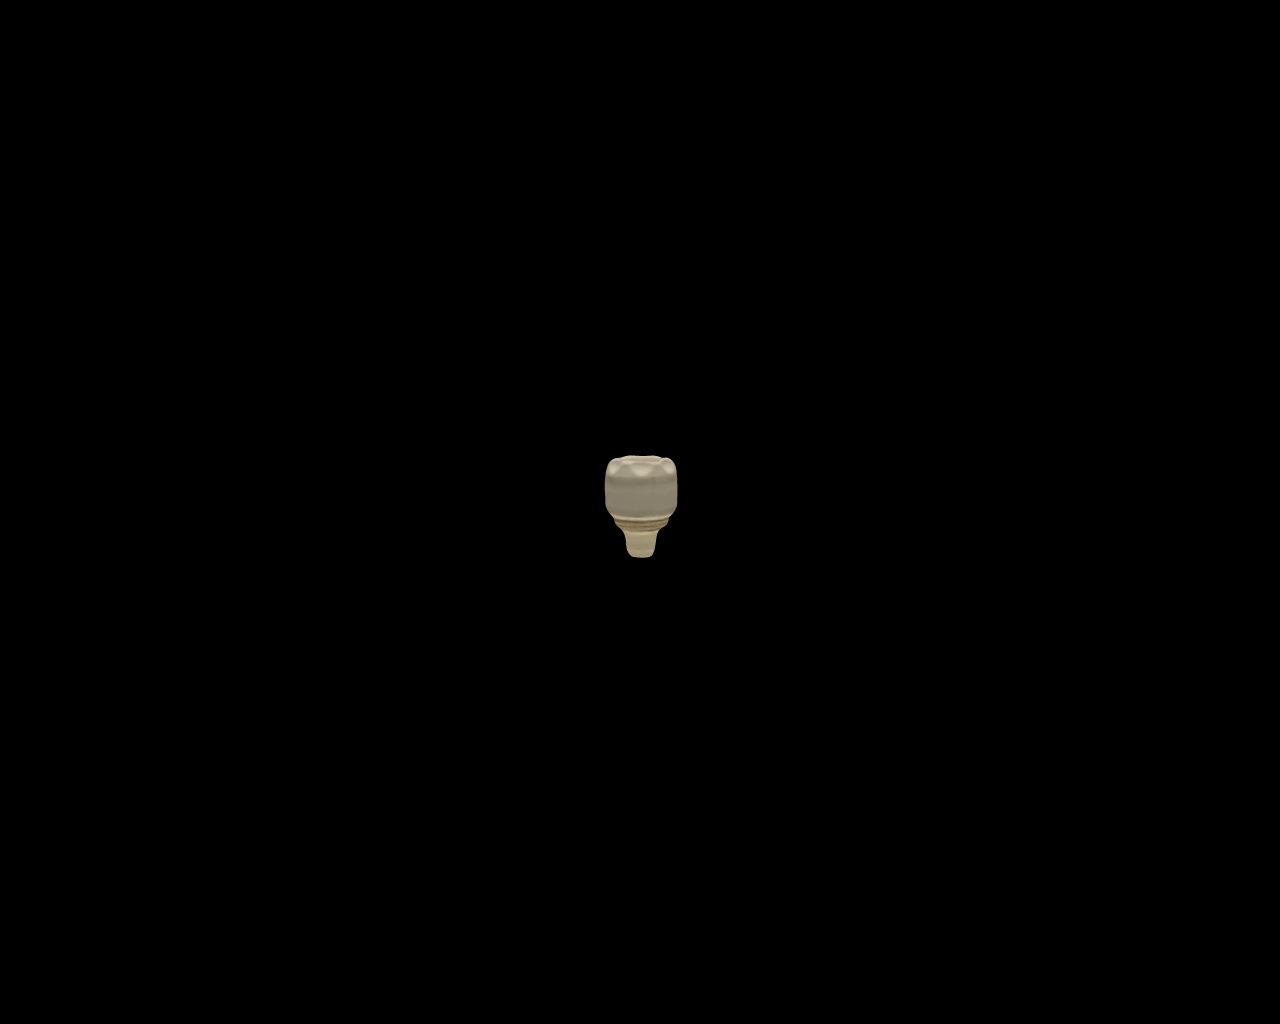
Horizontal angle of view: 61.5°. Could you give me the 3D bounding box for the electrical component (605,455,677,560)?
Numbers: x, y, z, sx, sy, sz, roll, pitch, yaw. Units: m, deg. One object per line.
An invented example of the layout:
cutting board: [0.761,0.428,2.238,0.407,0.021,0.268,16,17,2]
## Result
electrical component: [0.001,-0.003,0.650,0.043,0.062,0.043,0,9,0]
